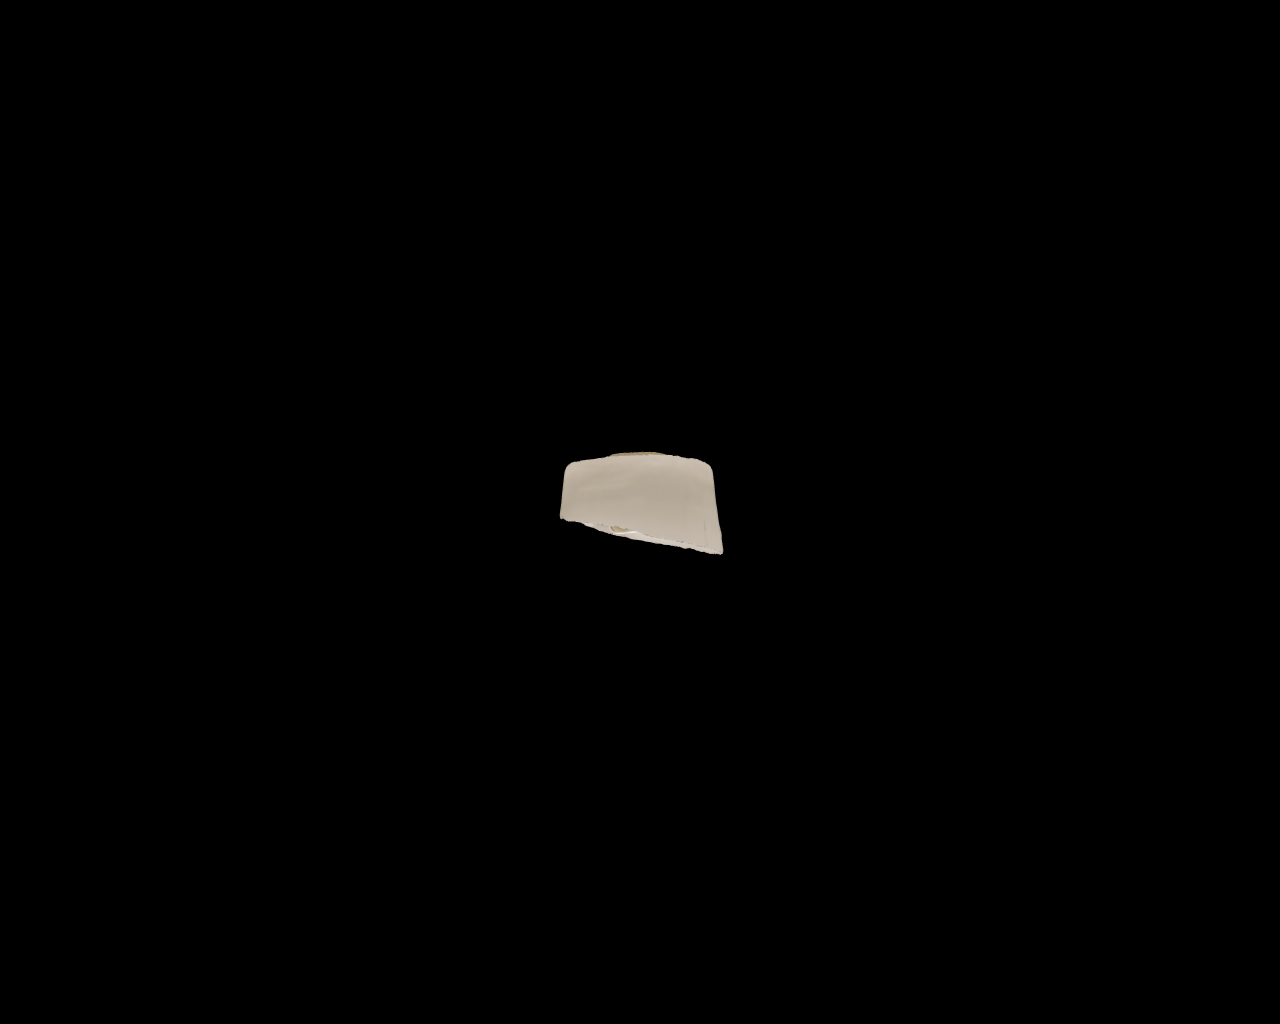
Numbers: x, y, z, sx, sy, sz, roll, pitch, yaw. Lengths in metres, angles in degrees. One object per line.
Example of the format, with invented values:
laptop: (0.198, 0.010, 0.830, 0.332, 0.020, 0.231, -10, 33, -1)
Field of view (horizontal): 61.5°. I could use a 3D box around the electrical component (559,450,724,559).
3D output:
electrical component: (0.001, -0.003, 0.650, 0.099, 0.064, 0.099, 0, -9, 0)
